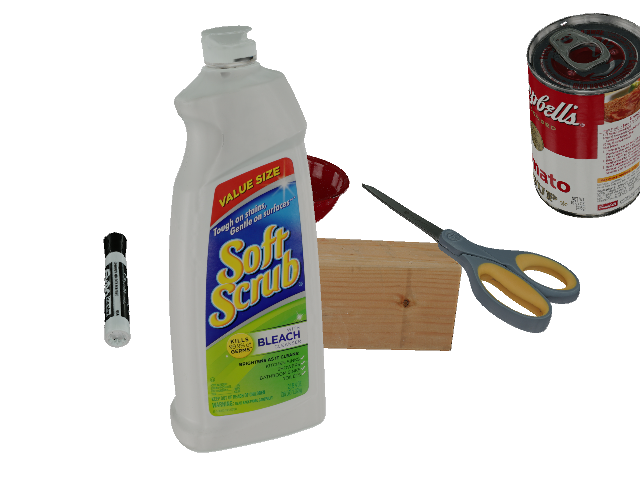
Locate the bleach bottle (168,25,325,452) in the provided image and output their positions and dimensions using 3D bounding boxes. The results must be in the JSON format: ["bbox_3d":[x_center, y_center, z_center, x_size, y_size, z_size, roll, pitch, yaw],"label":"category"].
[{"bbox_3d":[-0.053,-0.001,0.649,0.102,0.251,0.068,-10,20,-16],"label":"bleach bottle"}]

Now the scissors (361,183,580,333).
[{"bbox_3d":[0.123,0.003,0.837,0.096,0.016,0.202,-10,39,-29],"label":"scissors"}]

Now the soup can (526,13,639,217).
[{"bbox_3d":[0.157,-0.071,0.623,0.068,0.068,0.102,0,-42,14],"label":"soup can"}]

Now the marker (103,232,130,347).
[{"bbox_3d":[-0.159,0.035,0.832,0.020,0.020,0.121,0,39,-12],"label":"marker"}]

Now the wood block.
[{"bbox_3d":[0.023,0.052,1.051,0.206,0.091,0.090,3,15,-10],"label":"wood block"}]

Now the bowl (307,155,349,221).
[{"bbox_3d":[-0.048,-0.055,1.299,0.162,0.055,0.162,4,26,-2],"label":"bowl"}]
